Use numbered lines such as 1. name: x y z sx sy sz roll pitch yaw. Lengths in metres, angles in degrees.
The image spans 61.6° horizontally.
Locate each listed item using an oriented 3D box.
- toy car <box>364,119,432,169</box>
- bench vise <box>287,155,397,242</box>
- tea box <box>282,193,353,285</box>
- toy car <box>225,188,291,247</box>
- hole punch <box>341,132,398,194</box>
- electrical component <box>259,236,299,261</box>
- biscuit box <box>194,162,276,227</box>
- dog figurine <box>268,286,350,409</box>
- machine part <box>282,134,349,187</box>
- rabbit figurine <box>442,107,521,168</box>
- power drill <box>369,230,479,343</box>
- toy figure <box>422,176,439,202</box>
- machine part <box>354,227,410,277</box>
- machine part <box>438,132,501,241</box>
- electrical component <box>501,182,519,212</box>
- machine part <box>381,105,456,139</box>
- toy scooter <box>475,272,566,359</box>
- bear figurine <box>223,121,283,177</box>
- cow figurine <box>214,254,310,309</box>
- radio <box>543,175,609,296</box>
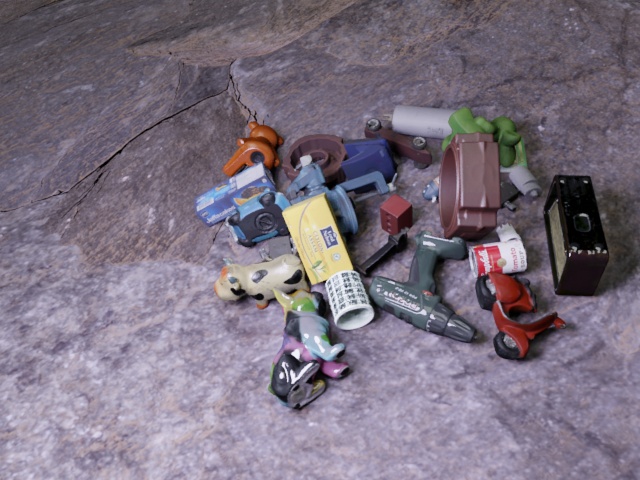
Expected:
1. toy car: 0.198 -0.243 1.346 0.202 0.089 0.053 28 66 31
2. bench vise: 0.053 -0.104 1.217 0.241 0.129 0.223 -20 81 -9
3. tea box: -0.002 -0.003 1.138 0.098 0.169 0.068 -22 9 8
4. toy car: -0.138 -0.056 1.273 0.162 0.109 0.103 -25 23 7
5. hole punch: 0.117 -0.179 1.290 0.116 0.142 0.092 -4 48 27
6. electrical component: -0.087 0.023 1.223 0.102 0.045 0.078 -8 52 6
7. biscuit box: -0.210 -0.110 1.318 0.203 0.062 0.059 -27 46 10
8. dog figurine: -0.048 0.191 1.045 0.191 0.108 0.219 -34 48 -11
9. machine part: -0.007 -0.199 1.378 0.179 0.056 0.179 -7 50 8
10. rabbit figurine: 0.404 -0.249 1.272 0.170 0.121 0.159 -21 44 -22
11. power drill: 0.231 0.089 1.087 0.232 0.085 0.207 15 64 26
12. toy figure: 0.313 -0.133 1.256 0.154 0.057 0.064 -16 9 1
13. machine part: 0.137 0.027 1.160 0.139 0.084 0.039 -38 80 -7
14. machine part: 0.305 -0.107 1.117 0.087 0.201 0.201 3 79 2
15. electrical component: 0.421 -0.103 1.228 0.063 0.021 0.094 -32 52 -14
16. machine part: 0.275 -0.302 1.385 0.243 0.079 0.079 12 55 20
17. toy scooter: 0.379 0.133 1.014 0.135 0.075 0.184 -11 53 4
18. bear figurine: -0.169 -0.230 1.415 0.132 0.120 0.196 -55 17 19
19. cow figurine: -0.127 0.082 1.132 0.195 0.127 0.086 -16 47 -4
20. radio: 0.503 -0.015 1.068 0.073 0.131 0.230 1 52 10
